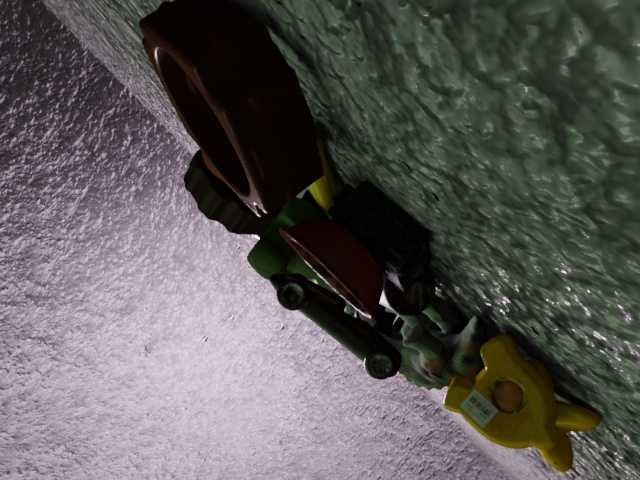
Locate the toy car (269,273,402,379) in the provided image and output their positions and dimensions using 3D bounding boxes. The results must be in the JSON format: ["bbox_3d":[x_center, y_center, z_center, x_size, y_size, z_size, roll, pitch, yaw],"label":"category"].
[{"bbox_3d":[0.021,0.102,0.688,0.202,0.053,0.089,39,-175,1],"label":"toy car"}]

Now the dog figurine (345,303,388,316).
[{"bbox_3d":[0.085,0.142,1.327,0.191,0.108,0.219,51,167,-27],"label":"dog figurine"}]

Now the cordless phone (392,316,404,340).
[{"bbox_3d":[0.237,0.269,1.270,0.184,0.089,0.146,38,171,21],"label":"cordless phone"}]

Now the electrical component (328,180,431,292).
[{"bbox_3d":[0.071,-0.009,0.660,0.134,0.058,0.114,43,171,22],"label":"electrical component"}]

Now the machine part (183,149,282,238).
[{"bbox_3d":[-0.135,-0.077,0.878,0.179,0.056,0.179,30,-153,-18],"label":"machine part"}]

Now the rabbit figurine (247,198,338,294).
[{"bbox_3d":[-0.013,0.037,0.799,0.170,0.121,0.159,38,171,-5],"label":"rabbit figurine"}]

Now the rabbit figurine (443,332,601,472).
[{"bbox_3d":[0.261,0.200,0.678,0.163,0.122,0.173,31,-178,28],"label":"rabbit figurine"}]

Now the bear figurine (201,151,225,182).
[{"bbox_3d":[-0.094,-0.135,0.781,0.120,0.132,0.196,46,-169,1],"label":"bear figurine"}]

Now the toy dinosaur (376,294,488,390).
[{"bbox_3d":[0.190,0.169,0.826,0.192,0.131,0.405,34,171,-10],"label":"toy dinosaur"}]

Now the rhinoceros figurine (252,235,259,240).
[{"bbox_3d":[-0.104,-0.029,1.064,0.191,0.073,0.112,29,165,43],"label":"rhinoceros figurine"}]

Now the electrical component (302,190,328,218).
[{"bbox_3d":[0.023,-0.027,0.858,0.119,0.048,0.074,23,167,23],"label":"electrical component"}]

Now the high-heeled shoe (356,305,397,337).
[{"bbox_3d":[0.090,0.158,1.194,0.086,0.145,0.249,49,171,-28],"label":"high-heeled shoe"}]

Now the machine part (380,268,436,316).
[{"bbox_3d":[0.105,0.060,0.800,0.079,0.079,0.243,46,174,-9],"label":"machine part"}]

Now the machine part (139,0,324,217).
[{"bbox_3d":[-0.089,-0.140,0.563,0.202,0.087,0.200,42,161,38],"label":"machine part"}]
